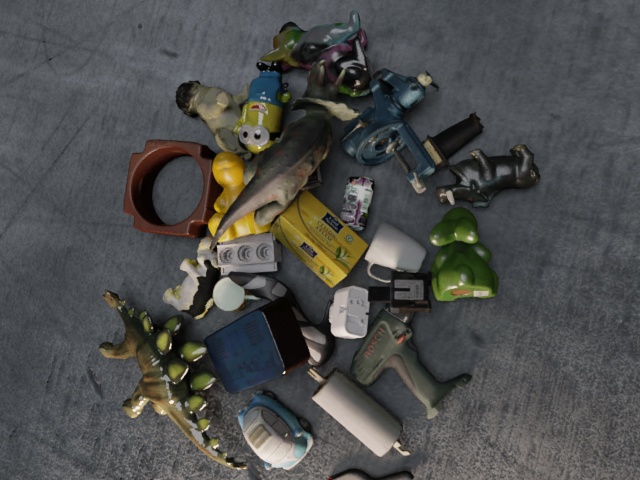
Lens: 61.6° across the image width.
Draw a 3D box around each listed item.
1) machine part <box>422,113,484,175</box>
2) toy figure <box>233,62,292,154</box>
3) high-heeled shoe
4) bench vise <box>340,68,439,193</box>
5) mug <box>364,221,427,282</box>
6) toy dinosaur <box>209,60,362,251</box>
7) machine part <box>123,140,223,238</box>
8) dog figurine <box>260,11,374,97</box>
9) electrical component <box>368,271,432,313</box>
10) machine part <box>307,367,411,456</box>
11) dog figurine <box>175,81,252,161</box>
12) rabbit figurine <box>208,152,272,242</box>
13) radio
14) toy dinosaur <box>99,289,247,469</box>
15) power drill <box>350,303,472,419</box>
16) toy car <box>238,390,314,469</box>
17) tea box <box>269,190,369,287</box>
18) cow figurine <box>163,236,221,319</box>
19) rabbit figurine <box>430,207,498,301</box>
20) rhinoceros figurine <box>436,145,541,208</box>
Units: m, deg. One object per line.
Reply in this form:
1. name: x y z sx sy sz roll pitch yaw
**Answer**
1. machine part: 0.257 -0.193 1.055 0.139 0.039 0.084 -37 69 10
2. toy figure: -0.109 -0.263 1.092 0.082 0.089 0.180 11 90 43
3. high-heeled shoe: -0.083 0.158 1.075 0.249 0.086 0.145 18 78 1
4. bench vise: 0.155 -0.201 1.028 0.224 0.128 0.241 -34 65 15
5. mug: 0.146 0.031 1.041 0.107 0.081 0.109 22 85 6
6. toy dinosaur: -0.054 -0.148 0.971 0.131 0.192 0.405 33 65 -5
7. machine part: -0.312 -0.109 1.165 0.202 0.087 0.201 6 86 16
8. dog figurine: -0.007 -0.366 1.104 0.219 0.108 0.191 -11 85 17
9. electrical component: 0.147 0.096 0.996 0.119 0.047 0.075 4 71 10
10. machine part: 0.071 0.326 1.023 0.243 0.079 0.079 39 95 4
11. dog figurine: -0.227 -0.259 1.167 0.191 0.121 0.172 12 111 42
12. rabbit figurine: -0.162 -0.098 1.090 0.122 0.162 0.173 -15 104 13
13. radio: -0.125 0.209 1.039 0.229 0.073 0.131 -33 80 45
14. toy dinosaur: -0.313 0.281 1.093 0.198 0.105 0.471 -44 75 25
15. power drill: 0.183 0.213 1.015 0.207 0.086 0.232 41 91 10
16. toy car: -0.097 0.378 1.060 0.162 0.103 0.109 44 95 12
17. tea box: -0.002 -0.003 1.045 0.169 0.068 0.098 40 52 -2
18. cow figurine: -0.251 0.080 1.141 0.098 0.068 0.167 33 97 9
19. rabbit figurine: 0.251 0.015 0.993 0.121 0.159 0.170 -10 68 23
20. rhinoceros figurine: 0.314 -0.118 1.020 0.190 0.073 0.112 -13 93 11
